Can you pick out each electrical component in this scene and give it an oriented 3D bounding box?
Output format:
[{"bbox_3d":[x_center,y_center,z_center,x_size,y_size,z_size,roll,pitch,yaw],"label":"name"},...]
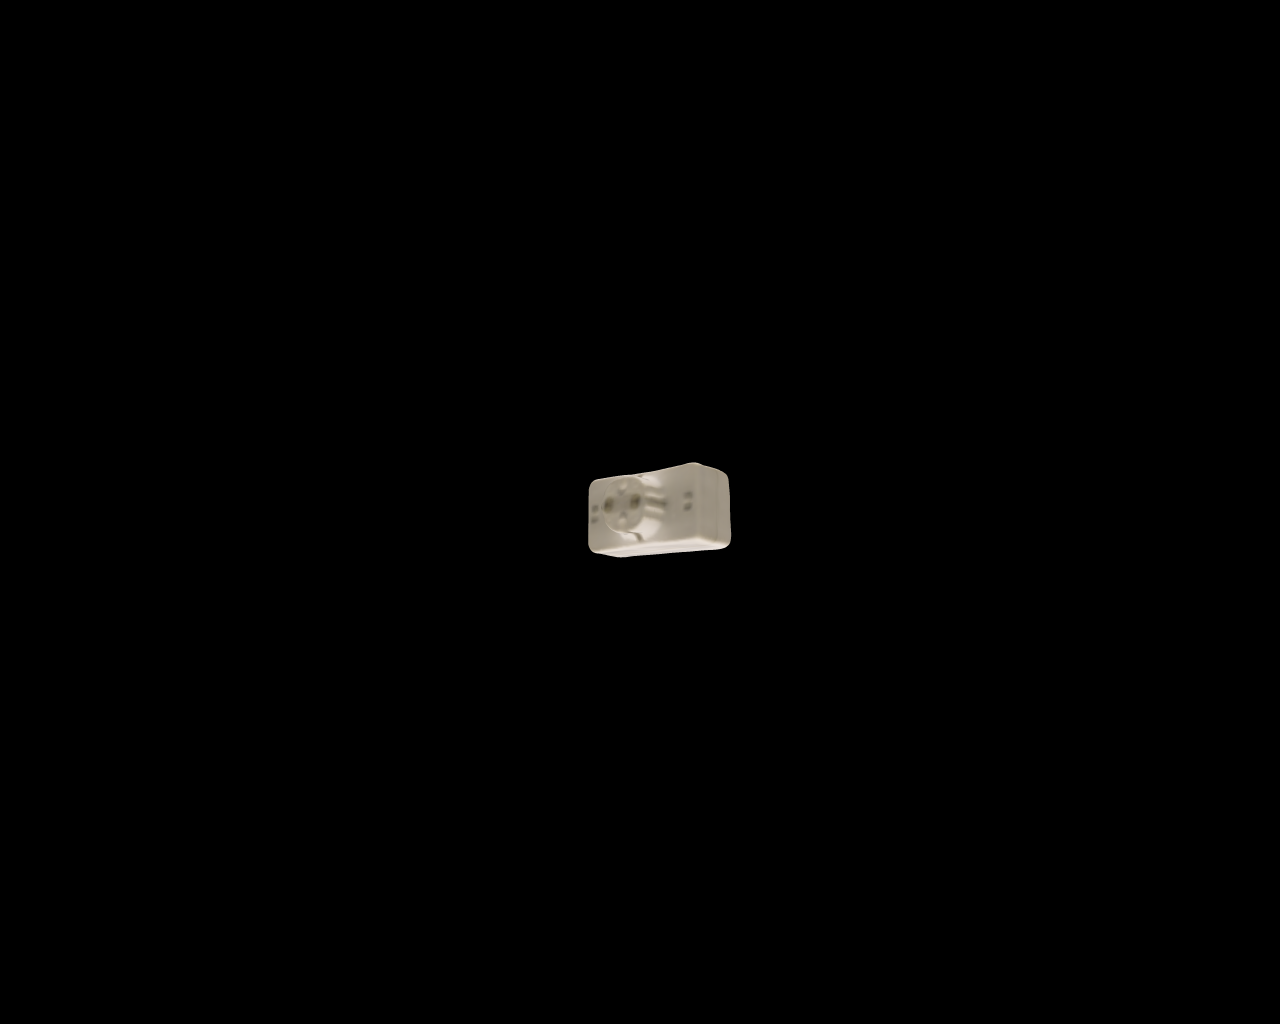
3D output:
[{"bbox_3d":[0.001,-0.003,0.650,0.083,0.047,0.076,-8,-14,35],"label":"electrical component"}]
